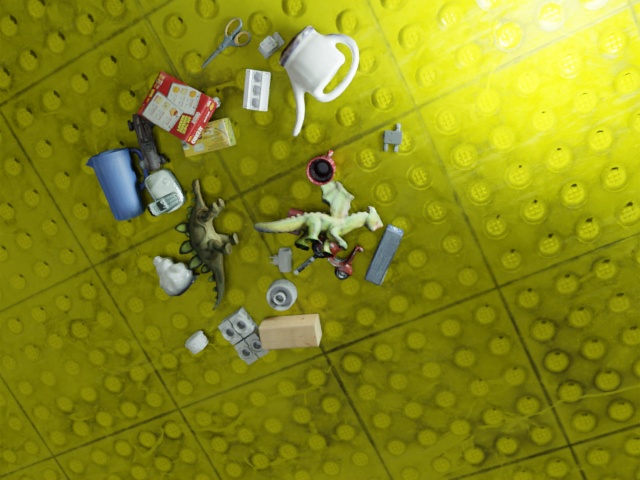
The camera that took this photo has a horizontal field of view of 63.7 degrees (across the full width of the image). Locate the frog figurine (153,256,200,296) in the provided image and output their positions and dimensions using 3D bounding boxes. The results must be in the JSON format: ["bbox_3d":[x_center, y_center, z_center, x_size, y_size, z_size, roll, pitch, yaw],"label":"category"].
[{"bbox_3d":[-0.538,0.121,1.863,0.158,0.125,0.135,44,127,-17],"label":"frog figurine"}]

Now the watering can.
[{"bbox_3d":[-0.038,-0.514,1.619,0.224,0.105,0.344,43,107,-3],"label":"watering can"}]

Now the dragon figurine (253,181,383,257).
[{"bbox_3d":[0.005,-0.086,1.712,0.411,0.120,0.246,17,71,5],"label":"dragon figurine"}]
